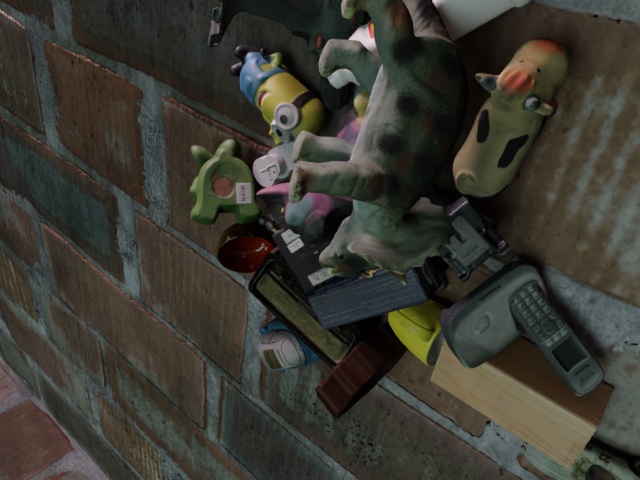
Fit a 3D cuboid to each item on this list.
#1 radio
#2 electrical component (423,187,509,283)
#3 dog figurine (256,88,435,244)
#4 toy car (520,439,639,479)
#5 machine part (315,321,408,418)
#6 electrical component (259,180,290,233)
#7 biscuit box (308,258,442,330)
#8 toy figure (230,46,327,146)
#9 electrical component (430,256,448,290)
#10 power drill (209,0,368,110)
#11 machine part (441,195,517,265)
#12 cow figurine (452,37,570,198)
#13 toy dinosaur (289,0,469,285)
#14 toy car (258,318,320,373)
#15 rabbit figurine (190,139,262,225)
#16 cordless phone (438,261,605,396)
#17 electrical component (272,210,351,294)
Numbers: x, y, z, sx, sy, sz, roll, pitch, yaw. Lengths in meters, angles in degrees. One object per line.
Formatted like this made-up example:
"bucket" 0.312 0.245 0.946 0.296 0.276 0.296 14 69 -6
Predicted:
"radio" -0.011 0.110 0.955 0.230 0.073 0.131 40 135 10
"electrical component" 0.158 -0.017 0.644 0.075 0.048 0.119 -39 96 14
"dog figurine" 0.026 -0.099 0.710 0.219 0.108 0.191 -16 71 18
"toy car" 0.373 0.312 0.735 0.202 0.056 0.073 21 125 33
"machine part" 0.073 0.208 0.877 0.056 0.179 0.179 46 136 19
"electrical component" -0.068 -0.057 0.948 0.102 0.045 0.078 -17 101 47
"biscuit box" 0.075 0.075 0.794 0.203 0.059 0.062 -23 98 39
"toy figure" -0.063 -0.226 0.826 0.180 0.089 0.082 53 167 20
"electrical component" 0.156 0.032 0.807 0.063 0.021 0.094 -13 103 46
"power drill" -0.039 -0.275 0.698 0.207 0.086 0.231 9 138 -9
"machine part" 0.149 -0.028 0.738 0.243 0.079 0.079 31 131 27
"cow figurine" 0.206 -0.130 0.595 0.086 0.127 0.194 36 135 19
"toy dinosaur" 0.083 -0.127 0.557 0.192 0.131 0.404 16 104 -13
"toy car" -0.063 0.212 1.052 0.162 0.103 0.109 -15 103 48
"rabbit figurine" -0.190 -0.099 0.983 0.170 0.121 0.159 175 82 -72
"cordless phone" 0.253 0.134 0.681 0.184 0.146 0.088 54 171 13
"electrical component" -0.002 -0.002 0.809 0.115 0.058 0.134 -27 93 28
